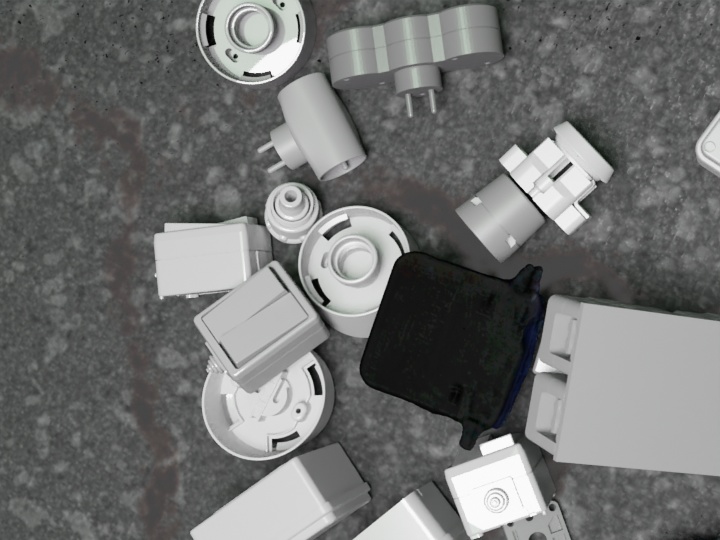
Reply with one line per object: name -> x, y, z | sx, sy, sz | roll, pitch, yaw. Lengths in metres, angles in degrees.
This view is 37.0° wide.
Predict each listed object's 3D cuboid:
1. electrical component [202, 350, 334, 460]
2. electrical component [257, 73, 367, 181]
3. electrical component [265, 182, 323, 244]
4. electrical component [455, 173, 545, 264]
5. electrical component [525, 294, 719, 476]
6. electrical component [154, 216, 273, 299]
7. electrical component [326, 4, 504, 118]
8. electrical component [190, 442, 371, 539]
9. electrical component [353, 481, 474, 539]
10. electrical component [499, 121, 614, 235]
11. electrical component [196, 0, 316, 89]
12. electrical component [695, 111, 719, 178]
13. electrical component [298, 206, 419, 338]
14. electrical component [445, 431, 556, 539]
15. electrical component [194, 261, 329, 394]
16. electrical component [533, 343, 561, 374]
electrical component -> -0.071, 0.101, 0.866 | 0.099, 0.064, 0.099 | -2, 83, 15
electrical component -> -0.046, -0.107, 0.874 | 0.079, 0.043, 0.077 | -29, 82, 14
electrical component -> -0.054, -0.050, 0.863 | 0.048, 0.062, 0.048 | 0, 77, -1
electrical component -> 0.109, -0.041, 0.825 | 0.047, 0.055, 0.055 | -41, 80, 8
electrical component -> 0.217, 0.081, 0.751 | 0.186, 0.060, 0.105 | 8, 95, -16
electrical component -> -0.126, -0.010, 0.885 | 0.096, 0.062, 0.061 | -6, 88, 15
electrical component -> 0.044, -0.157, 0.844 | 0.138, 0.052, 0.073 | -8, 87, 15
electrical component -> -0.059, 0.190, 0.841 | 0.109, 0.109, 0.056 | -37, 78, 12
electrical component -> 0.026, 0.223, 0.833 | 0.113, 0.078, 0.057 | -41, 76, 11
electrical component -> 0.153, -0.074, 0.812 | 0.057, 0.058, 0.078 | -44, 79, 14
electrical component -> -0.087, -0.199, 0.887 | 0.099, 0.064, 0.099 | 1, 100, 5
electrical component -> 0.307, -0.083, 0.769 | 0.113, 0.057, 0.078 | 37, 99, 13
electrical component -> 0.000, 0.000, 0.862 | 0.099, 0.064, 0.099 | -3, 75, 12
electrical component -> 0.104, 0.156, 0.802 | 0.062, 0.096, 0.061 | -23, 83, 14
electrical component -> -0.082, 0.047, 0.831 | 0.096, 0.061, 0.061 | -36, 68, -5
electrical component -> 0.174, 0.063, 0.800 | 0.077, 0.066, 0.047 | 17, 94, 13
